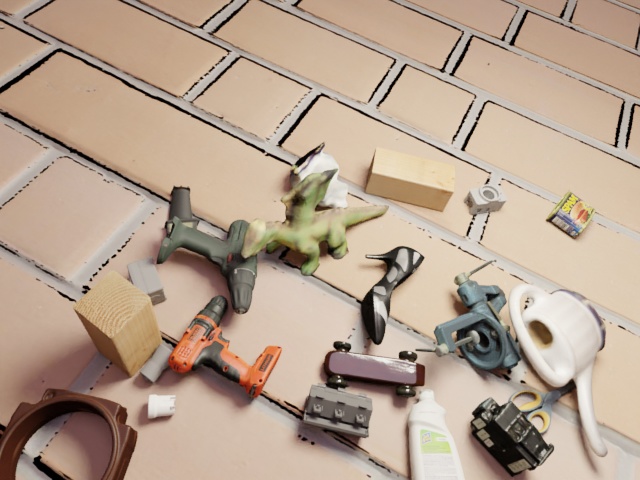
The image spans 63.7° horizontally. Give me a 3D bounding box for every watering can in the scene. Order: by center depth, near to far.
[{"bbox_3d":[0.519,0.239,1.072,0.226,0.102,0.351,-19,75,-36],"label":"watering can"}]

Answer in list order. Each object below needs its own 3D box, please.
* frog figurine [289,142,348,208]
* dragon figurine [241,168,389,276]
[{"bbox_3d":[0.006,-0.139,1.269,0.158,0.121,0.140,51,45,-19],"label":"frog figurine"},{"bbox_3d":[0.003,-0.056,1.118,0.414,0.237,0.124,-30,62,-23],"label":"dragon figurine"}]
